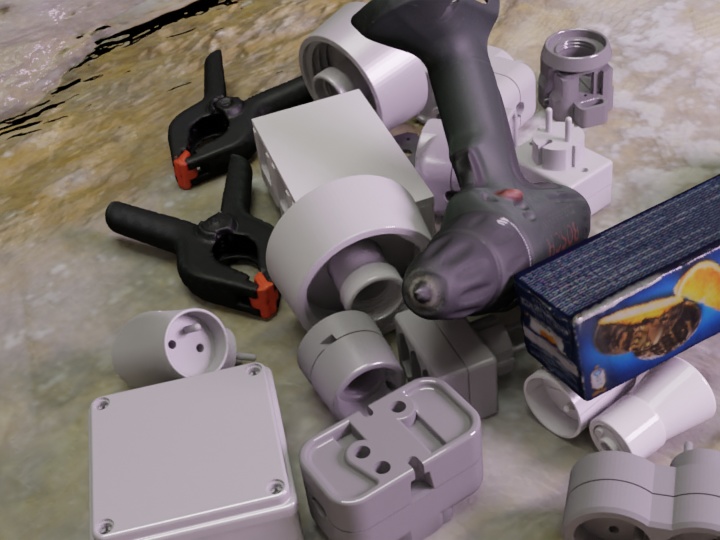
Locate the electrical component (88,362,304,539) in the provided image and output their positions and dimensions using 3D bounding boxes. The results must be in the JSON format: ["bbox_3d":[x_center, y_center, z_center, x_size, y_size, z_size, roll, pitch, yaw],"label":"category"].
[{"bbox_3d":[-0.093,0.115,0.603,0.109,0.056,0.108,-12,40,-5],"label":"electrical component"}]

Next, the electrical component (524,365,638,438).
[{"bbox_3d":[0.141,0.060,0.641,0.081,0.043,0.043,-33,46,-28],"label":"electrical component"}]

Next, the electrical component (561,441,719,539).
[{"bbox_3d":[0.179,0.118,0.557,0.138,0.052,0.073,6,42,15],"label":"electrical component"}]

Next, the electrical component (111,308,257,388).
[{"bbox_3d":[-0.105,0.052,0.680,0.079,0.043,0.077,11,-15,-35],"label":"electrical component"}]

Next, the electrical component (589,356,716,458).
[{"bbox_3d":[0.164,0.084,0.612,0.065,0.044,0.044,-32,45,-20],"label":"electrical component"}]

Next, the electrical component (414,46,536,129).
[{"bbox_3d":[0.095,-0.148,0.890,0.095,0.053,0.059,23,49,32],"label":"electrical component"}]

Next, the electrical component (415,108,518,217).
[{"bbox_3d":[0.079,-0.083,0.815,0.059,0.053,0.095,10,43,20],"label":"electrical component"}]

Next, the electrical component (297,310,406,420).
[{"bbox_3d":[-0.004,0.060,0.657,0.055,0.055,0.047,-21,45,-16],"label":"electrical component"}]

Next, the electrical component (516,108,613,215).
[{"bbox_3d":[0.145,-0.082,0.785,0.047,0.076,0.066,-31,45,-25],"label":"electrical component"}]

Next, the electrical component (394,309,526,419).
[{"bbox_3d":[0.070,0.051,0.661,0.077,0.047,0.065,-19,41,-13],"label":"electrical component"}]

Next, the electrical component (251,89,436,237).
[{"bbox_3d":[-0.013,-0.059,0.790,0.089,0.061,0.150,-18,43,-11],"label":"electrical component"}]

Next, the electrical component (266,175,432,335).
[{"bbox_3d":[0.000,0.000,0.691,0.108,0.108,0.060,-18,47,-12],"label":"electrical component"}]

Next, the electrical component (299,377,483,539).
[{"bbox_3d":[0.019,0.110,0.588,0.095,0.059,0.054,-27,43,-21],"label":"electrical component"}]

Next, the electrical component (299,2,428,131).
[{"bbox_3d":[-0.004,-0.156,0.879,0.060,0.108,0.108,-39,48,-24],"label":"electrical component"}]

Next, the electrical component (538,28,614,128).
[{"bbox_3d":[0.179,-0.163,0.892,0.058,0.057,0.078,-15,40,-8],"label":"electrical component"}]
